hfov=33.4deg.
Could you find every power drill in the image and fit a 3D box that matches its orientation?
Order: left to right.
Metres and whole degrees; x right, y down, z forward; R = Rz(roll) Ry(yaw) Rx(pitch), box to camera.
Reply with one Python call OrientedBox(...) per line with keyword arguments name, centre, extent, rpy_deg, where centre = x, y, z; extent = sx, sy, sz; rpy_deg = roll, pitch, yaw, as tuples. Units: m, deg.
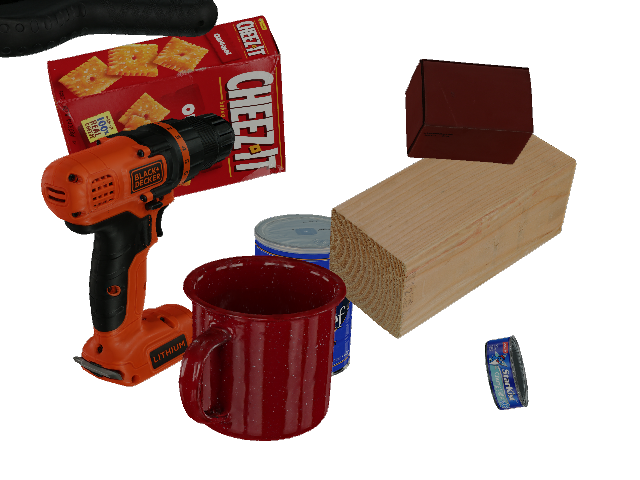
OrientedBox(name="power drill", centre=(-0.129, 0.003, 0.820), extent=(0.057, 0.188, 0.184), rpy_deg=(14, 26, 34))

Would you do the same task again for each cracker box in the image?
OrientedBox(name="cracker box", centre=(-0.145, -0.118, 1.055), extent=(0.213, 0.072, 0.164), rpy_deg=(-13, -38, -10))

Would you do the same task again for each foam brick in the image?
OrientedBox(name="foam brick", centre=(0.102, -0.088, 0.734), extent=(0.078, 0.051, 0.053), rpy_deg=(4, -21, -7))

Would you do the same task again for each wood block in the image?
OrientedBox(name="wood block", centre=(0.114, -0.016, 0.926), extent=(0.205, 0.090, 0.091), rpy_deg=(-30, 50, -29))

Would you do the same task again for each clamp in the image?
OrientedBox(name="clamp", centre=(-0.160, -0.144, 0.634), extent=(0.171, 0.039, 0.120), rpy_deg=(-11, 31, -29))

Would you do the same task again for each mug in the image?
OrientedBox(name="mug", centre=(-0.039, 0.066, 0.610), extent=(0.093, 0.081, 0.117), rpy_deg=(14, 22, 27))

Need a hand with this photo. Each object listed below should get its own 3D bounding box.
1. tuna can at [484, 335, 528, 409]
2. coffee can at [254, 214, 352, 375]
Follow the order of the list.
OrientedBox(name="tuna can", centre=(0.222, 0.158, 1.274), extent=(0.034, 0.086, 0.086), rpy_deg=(-12, -4, 17))
OrientedBox(name="coffee can", centre=(-0.017, 0.055, 1.076), extent=(0.103, 0.140, 0.103), rpy_deg=(2, 19, -1))
